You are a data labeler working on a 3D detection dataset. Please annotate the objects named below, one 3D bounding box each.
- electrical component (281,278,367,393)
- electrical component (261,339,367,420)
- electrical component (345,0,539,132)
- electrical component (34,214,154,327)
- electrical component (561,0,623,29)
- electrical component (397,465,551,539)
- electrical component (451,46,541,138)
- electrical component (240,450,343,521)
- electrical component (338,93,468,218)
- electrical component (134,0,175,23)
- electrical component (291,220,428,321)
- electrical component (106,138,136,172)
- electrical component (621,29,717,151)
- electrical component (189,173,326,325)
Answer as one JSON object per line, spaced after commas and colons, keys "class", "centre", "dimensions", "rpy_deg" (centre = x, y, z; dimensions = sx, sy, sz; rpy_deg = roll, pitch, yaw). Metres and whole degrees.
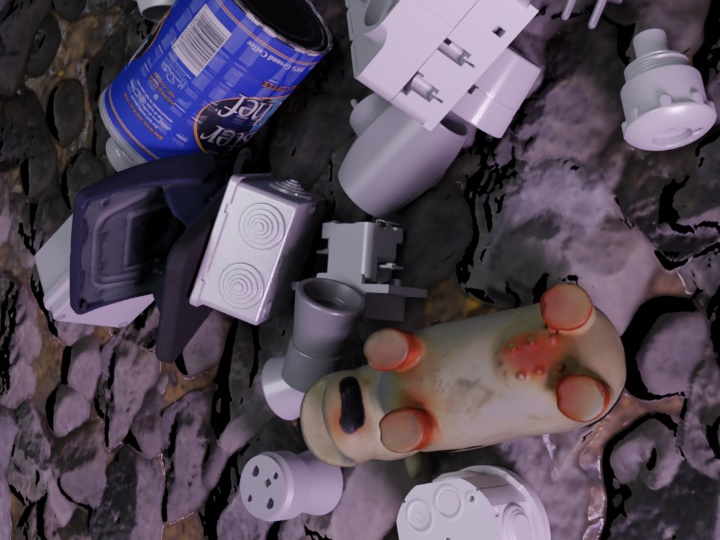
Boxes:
{"class": "electrical component", "centre": [-0.025, 0.043, 0.660], "dimensions": [0.044, 0.044, 0.065], "rpy_deg": [35, 120, 36]}
{"class": "electrical component", "centre": [-0.027, 0.070, 0.711], "dimensions": [0.065, 0.044, 0.044], "rpy_deg": [-22, 71, 31]}
{"class": "electrical component", "centre": [0.038, -0.163, 0.624], "dimensions": [0.089, 0.062, 0.150], "rpy_deg": [-47, 26, 25]}
{"class": "electrical component", "centre": [-0.187, -0.010, 0.827], "dimensions": [0.113, 0.078, 0.057], "rpy_deg": [-40, 59, 29]}
{"class": "electrical component", "centre": [0.135, -0.171, 0.597], "dimensions": [0.138, 0.052, 0.073], "rpy_deg": [30, 104, 38]}
{"class": "electrical component", "centre": [0.064, 0.154, 0.619], "dimensions": [0.080, 0.051, 0.080], "rpy_deg": [-5, 82, 39]}
{"class": "electrical component", "centre": [0.074, -0.113, 0.640], "dimensions": [0.055, 0.055, 0.047], "rpy_deg": [45, 109, 34]}
{"class": "electrical component", "centre": [-0.045, 0.141, 0.707], "dimensions": [0.045, 0.055, 0.045], "rpy_deg": [-5, 82, 39]}
{"class": "electrical component", "centre": [0.019, -0.087, 0.688], "dimensions": [0.077, 0.044, 0.079], "rpy_deg": [-45, 59, 27]}
{"class": "electrical component", "centre": [-0.164, -0.235, 0.855], "dimensions": [0.079, 0.044, 0.077], "rpy_deg": [-7, 81, 39]}
{"class": "electrical component", "centre": [0.000, 0.000, 0.695], "dimensions": [0.081, 0.042, 0.063], "rpy_deg": [2, 87, 39]}
{"class": "electrical component", "centre": [-0.171, -0.099, 0.849], "dimensions": [0.046, 0.040, 0.040], "rpy_deg": [-30, 67, 27]}
{"class": "electrical component", "centre": [0.161, -0.098, 0.575], "dimensions": [0.048, 0.048, 0.062], "rpy_deg": [-22, 65, 36]}
{"class": "electrical component", "centre": [-0.065, -0.015, 0.716], "dimensions": [0.048, 0.100, 0.099], "rpy_deg": [21, 100, 8]}
